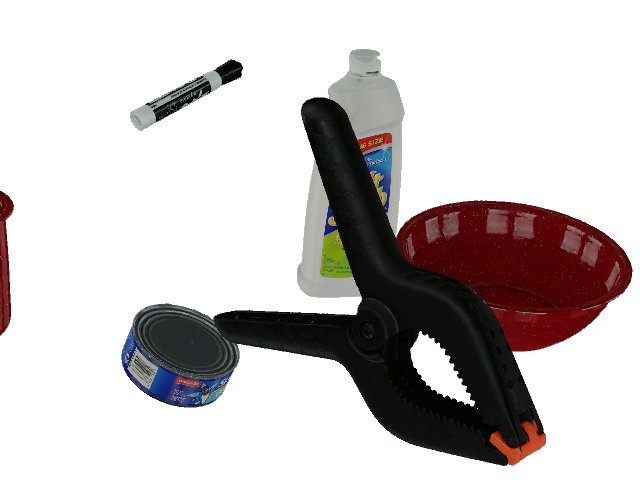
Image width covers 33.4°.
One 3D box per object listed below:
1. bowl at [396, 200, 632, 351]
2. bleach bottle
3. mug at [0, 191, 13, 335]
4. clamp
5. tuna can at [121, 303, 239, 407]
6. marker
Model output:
[{"bbox_3d":[0.131,0.030,0.747,0.162,0.055,0.162,2,28,-1],"label":"bowl"},{"bbox_3d":[0.030,-0.067,1.079,0.102,0.251,0.068,-2,25,-8],"label":"bleach bottle"},{"bbox_3d":[-0.238,0.022,0.636,0.093,0.081,0.117,17,27,28],"label":"mug"},{"bbox_3d":[0.034,0.033,0.561,0.210,0.165,0.036,35,32,30],"label":"clamp"},{"bbox_3d":[-0.107,0.088,0.815,0.086,0.034,0.086,20,26,-11],"label":"tuna can"},{"bbox_3d":[-0.119,-0.134,0.968,0.121,0.020,0.020,-34,18,-29],"label":"marker"}]
